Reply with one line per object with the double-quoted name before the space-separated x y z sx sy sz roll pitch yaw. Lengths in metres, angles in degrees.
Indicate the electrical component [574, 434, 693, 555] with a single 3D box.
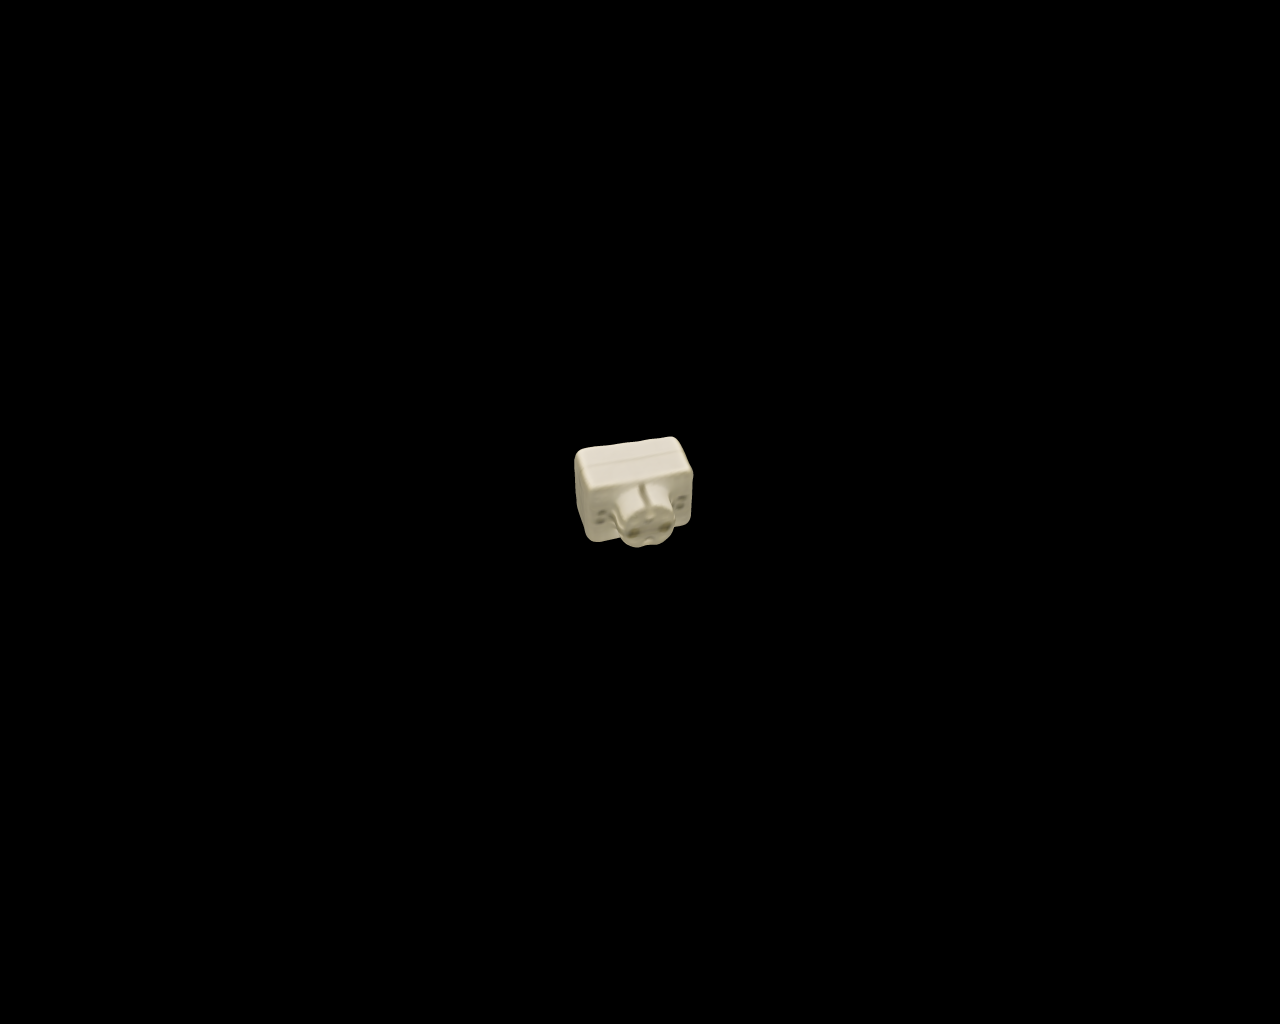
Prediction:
"electrical component" 0.001 -0.003 0.650 0.066 0.047 0.077 -10 43 -11
